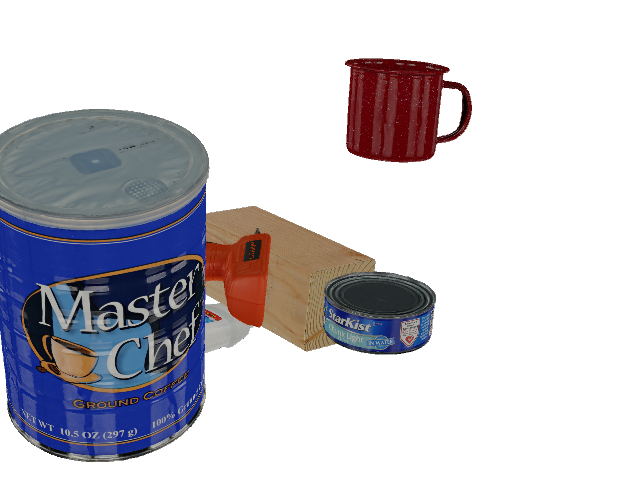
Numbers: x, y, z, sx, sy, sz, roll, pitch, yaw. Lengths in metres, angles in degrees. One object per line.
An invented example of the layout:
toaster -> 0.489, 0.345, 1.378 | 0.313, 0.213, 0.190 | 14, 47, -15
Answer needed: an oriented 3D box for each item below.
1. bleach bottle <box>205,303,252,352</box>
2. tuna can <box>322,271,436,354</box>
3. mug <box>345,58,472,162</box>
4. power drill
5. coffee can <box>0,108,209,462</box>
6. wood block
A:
bleach bottle -> -0.195, 0.122, 1.437 | 0.250, 0.068, 0.103 | -10, 25, -40
tuna can -> 0.044, 0.055, 0.820 | 0.086, 0.034, 0.086 | 3, 20, -1
mug -> 0.078, -0.117, 0.959 | 0.117, 0.081, 0.093 | 2, 16, -6
power drill -> -0.137, 0.028, 0.898 | 0.187, 0.057, 0.184 | 7, 23, -2
coffee can -> -0.106, 0.021, 0.519 | 0.103, 0.140, 0.103 | 3, 33, -2
wood block -> -0.046, 0.036, 1.168 | 0.090, 0.090, 0.206 | -10, 24, -41
